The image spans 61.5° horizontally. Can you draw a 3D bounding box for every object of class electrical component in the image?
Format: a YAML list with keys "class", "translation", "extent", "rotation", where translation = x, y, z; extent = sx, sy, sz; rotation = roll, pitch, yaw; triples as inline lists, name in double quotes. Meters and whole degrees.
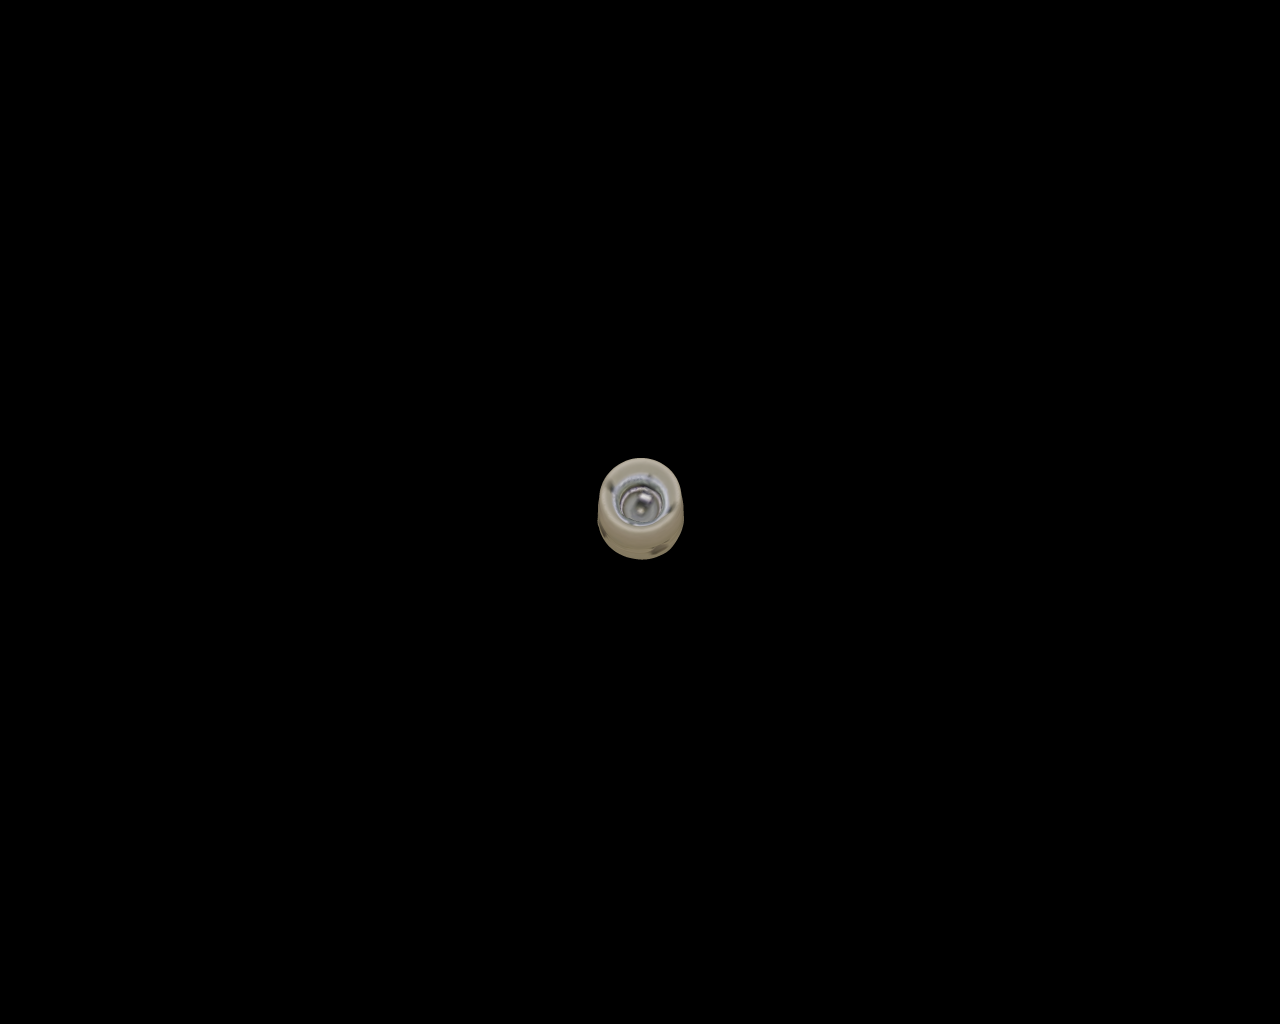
- class: "electrical component"
  translation: [0.001, -0.003, 0.650]
  extent: [0.055, 0.055, 0.047]
  rotation: [0, -19, 0]
